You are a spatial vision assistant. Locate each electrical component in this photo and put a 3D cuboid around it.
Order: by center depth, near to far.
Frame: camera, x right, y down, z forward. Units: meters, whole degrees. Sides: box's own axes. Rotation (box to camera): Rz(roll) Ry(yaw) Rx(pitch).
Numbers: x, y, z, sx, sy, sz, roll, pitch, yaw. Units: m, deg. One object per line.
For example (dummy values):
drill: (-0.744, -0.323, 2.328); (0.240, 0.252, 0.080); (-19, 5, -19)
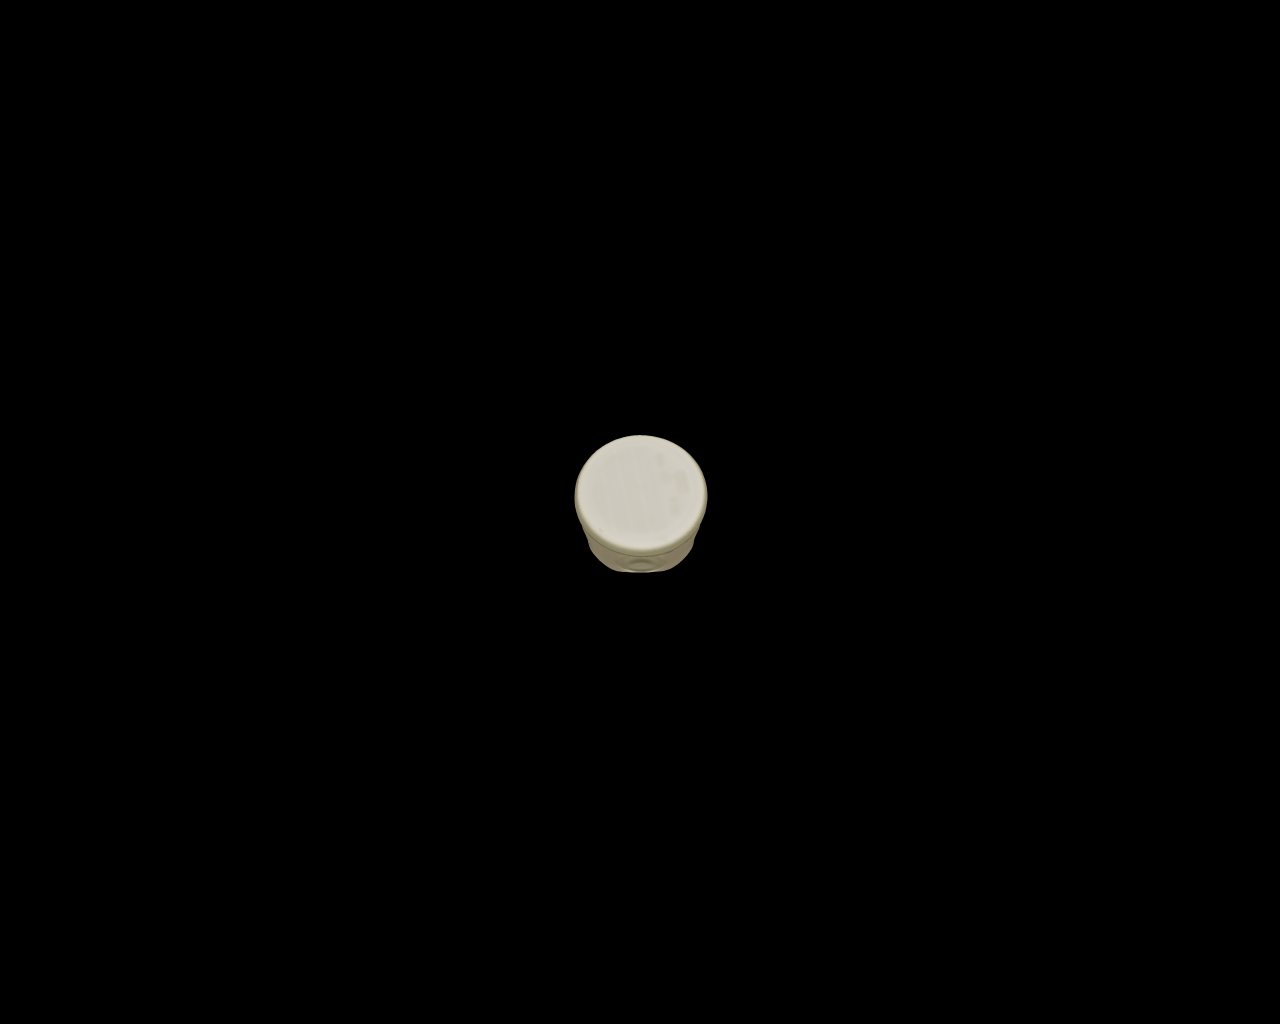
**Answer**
electrical component: (0.001, -0.003, 0.650); (0.080, 0.080, 0.051); (0, -25, 0)
